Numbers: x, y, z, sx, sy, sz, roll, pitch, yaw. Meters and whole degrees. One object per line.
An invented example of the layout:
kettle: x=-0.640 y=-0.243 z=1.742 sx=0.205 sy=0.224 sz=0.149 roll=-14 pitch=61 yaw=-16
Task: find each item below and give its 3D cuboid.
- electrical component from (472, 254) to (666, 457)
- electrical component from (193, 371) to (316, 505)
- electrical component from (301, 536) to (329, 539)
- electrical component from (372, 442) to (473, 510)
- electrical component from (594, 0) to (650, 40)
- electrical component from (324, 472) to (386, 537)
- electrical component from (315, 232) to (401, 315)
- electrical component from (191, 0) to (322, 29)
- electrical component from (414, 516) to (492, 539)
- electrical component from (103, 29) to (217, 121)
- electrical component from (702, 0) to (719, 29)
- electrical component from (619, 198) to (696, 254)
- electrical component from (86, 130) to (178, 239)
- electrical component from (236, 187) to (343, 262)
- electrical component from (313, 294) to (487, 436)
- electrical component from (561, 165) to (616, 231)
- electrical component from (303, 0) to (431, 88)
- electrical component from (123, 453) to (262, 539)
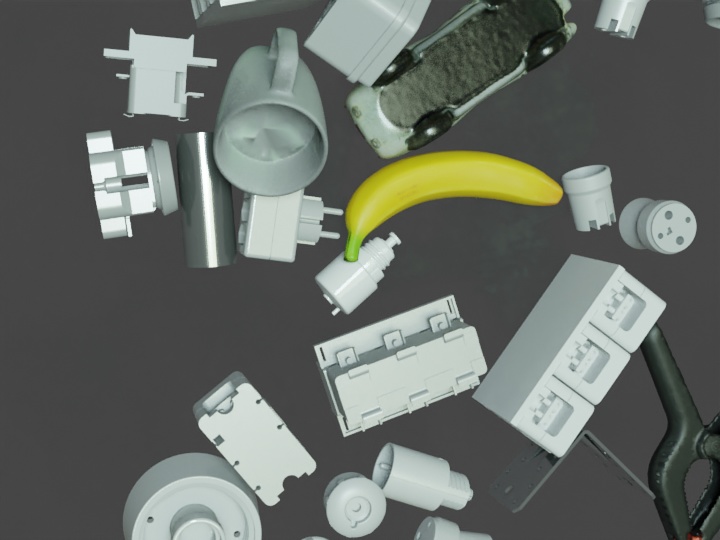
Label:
electrical component: x=0.172 y=0.069 z=0.880 sx=0.062 sy=0.089 sz=0.150 roll=36 pitch=87 yaw=-15
electrical component: x=-0.084 y=0.129 z=0.840 sx=0.050 sy=0.056 sz=0.089 roll=-40 pitch=104 yaw=-7
electrical component: x=-0.033 y=0.245 z=0.862 sx=0.048 sy=0.062 sz=0.048 roll=-2 pitch=97 yaw=-14
electrical component: x=0.055 y=0.174 z=0.886 sx=0.081 sy=0.043 sz=0.043 roll=20 pitch=91 yaw=-15
electrical component: x=0.216 y=-0.217 z=0.886 sx=0.040 sy=0.040 sz=0.046 roll=15 pitch=99 yaw=-15
electrical component: x=-0.008 y=0.182 z=0.861 sx=0.048 sy=0.062 sz=0.048 roll=-1 pitch=96 yaw=-14
electrical component: x=0.000 y=0.000 z=0.854 sx=0.078 sy=0.040 sz=0.040 roll=-42 pitch=104 yaw=-7
electrical component: x=-0.071 y=-0.215 z=0.755 sx=0.089 sy=0.150 sz=0.061 roll=-13 pitch=100 yaw=-12
electrical component: x=0.077 y=0.234 z=0.898 sx=0.055 sy=0.045 sz=0.045 roll=23 pitch=90 yaw=-15
electrical component: x=-0.150 y=-0.144 z=0.799 sx=0.081 sy=0.042 sz=0.063 roll=3 pitch=97 yaw=-14
electrical component: x=0.320 y=-0.234 z=0.900 sx=0.078 sy=0.058 sz=0.057 roll=7 pitch=92 yaw=-15
electrical component: x=0.251 y=-0.037 z=0.906 sx=0.045 sy=0.055 sz=0.045 roll=-2 pitch=97 yaw=-13
electrical component: x=-0.167 y=-0.066 z=0.796 sx=0.057 sy=0.058 sz=0.078 roll=-9 pitch=98 yaw=-10
electrical component: x=-0.051 y=-0.040 z=0.833 sx=0.077 sy=0.047 sz=0.065 roll=7 pitch=94 yaw=-15
electrical component: x=0.034 y=0.078 z=0.860 sx=0.121 sy=0.063 sz=0.078 roll=-20 pitch=101 yaw=-11
electrical component: x=0.192 y=-0.060 z=0.897 sx=0.040 sy=0.040 sz=0.046 roll=-19 pitch=106 yaw=-11
electrical component: x=0.014 y=-0.199 z=0.793 sx=0.057 sy=0.078 sz=0.113 roll=33 pitch=48 yaw=-12
electrical component: x=-0.128 y=0.202 z=0.834 sx=0.108 sy=0.060 sz=0.108 roll=-2 pitch=97 yaw=-14
